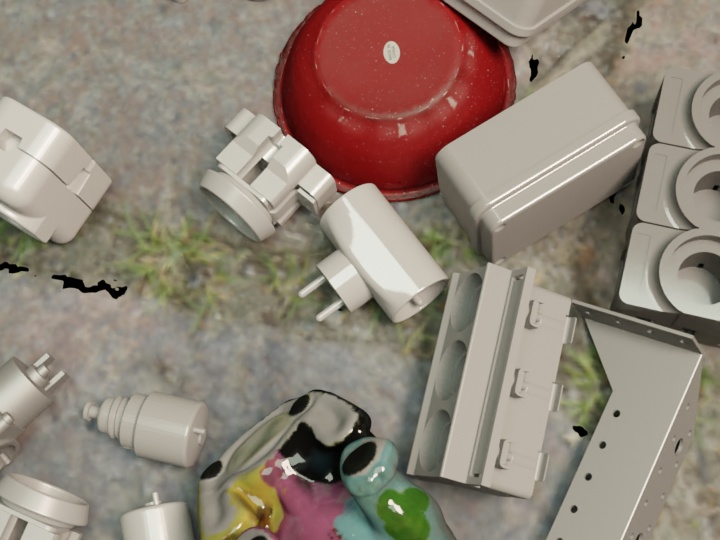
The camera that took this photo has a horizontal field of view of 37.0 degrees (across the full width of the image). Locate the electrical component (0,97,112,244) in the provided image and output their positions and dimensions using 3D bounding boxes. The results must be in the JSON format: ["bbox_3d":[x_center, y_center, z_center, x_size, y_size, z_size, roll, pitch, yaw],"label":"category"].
[{"bbox_3d":[-0.203,-0.056,0.667,0.054,0.095,0.059,30,79,13],"label":"electrical component"}]

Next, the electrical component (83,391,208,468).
[{"bbox_3d":[-0.128,0.093,0.646,0.078,0.040,0.040,11,76,9],"label":"electrical component"}]

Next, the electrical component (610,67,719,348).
[{"bbox_3d":[0.209,-0.036,0.637,0.089,0.061,0.150,13,76,9],"label":"electrical component"}]

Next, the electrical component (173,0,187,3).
[{"bbox_3d":[-0.120,-0.239,0.731,0.050,0.055,0.089,33,80,14],"label":"electrical component"}]

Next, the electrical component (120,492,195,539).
[{"bbox_3d":[-0.114,0.170,0.623,0.040,0.040,0.078,-14,74,2],"label":"electrical component"}]

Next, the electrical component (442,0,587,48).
[{"bbox_3d":[0.106,-0.196,0.671,0.078,0.057,0.113,39,49,14],"label":"electrical component"}]

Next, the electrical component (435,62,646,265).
[{"bbox_3d":[0.108,-0.061,0.646,0.113,0.078,0.057,-31,71,-3],"label":"electrical component"}]

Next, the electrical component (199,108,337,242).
[{"bbox_3d":[-0.063,-0.055,0.673,0.078,0.058,0.057,39,78,14],"label":"electrical component"}]

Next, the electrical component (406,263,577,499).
[{"bbox_3d":[0.077,0.065,0.617,0.063,0.079,0.121,19,75,-19],"label":"electrical component"}]

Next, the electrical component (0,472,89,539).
[{"bbox_3d":[-0.194,0.154,0.627,0.078,0.058,0.057,21,80,11],"label":"electrical component"}]

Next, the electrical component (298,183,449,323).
[{"bbox_3d":[0.000,0.000,0.658,0.079,0.043,0.077,-36,74,-4],"label":"electrical component"}]
